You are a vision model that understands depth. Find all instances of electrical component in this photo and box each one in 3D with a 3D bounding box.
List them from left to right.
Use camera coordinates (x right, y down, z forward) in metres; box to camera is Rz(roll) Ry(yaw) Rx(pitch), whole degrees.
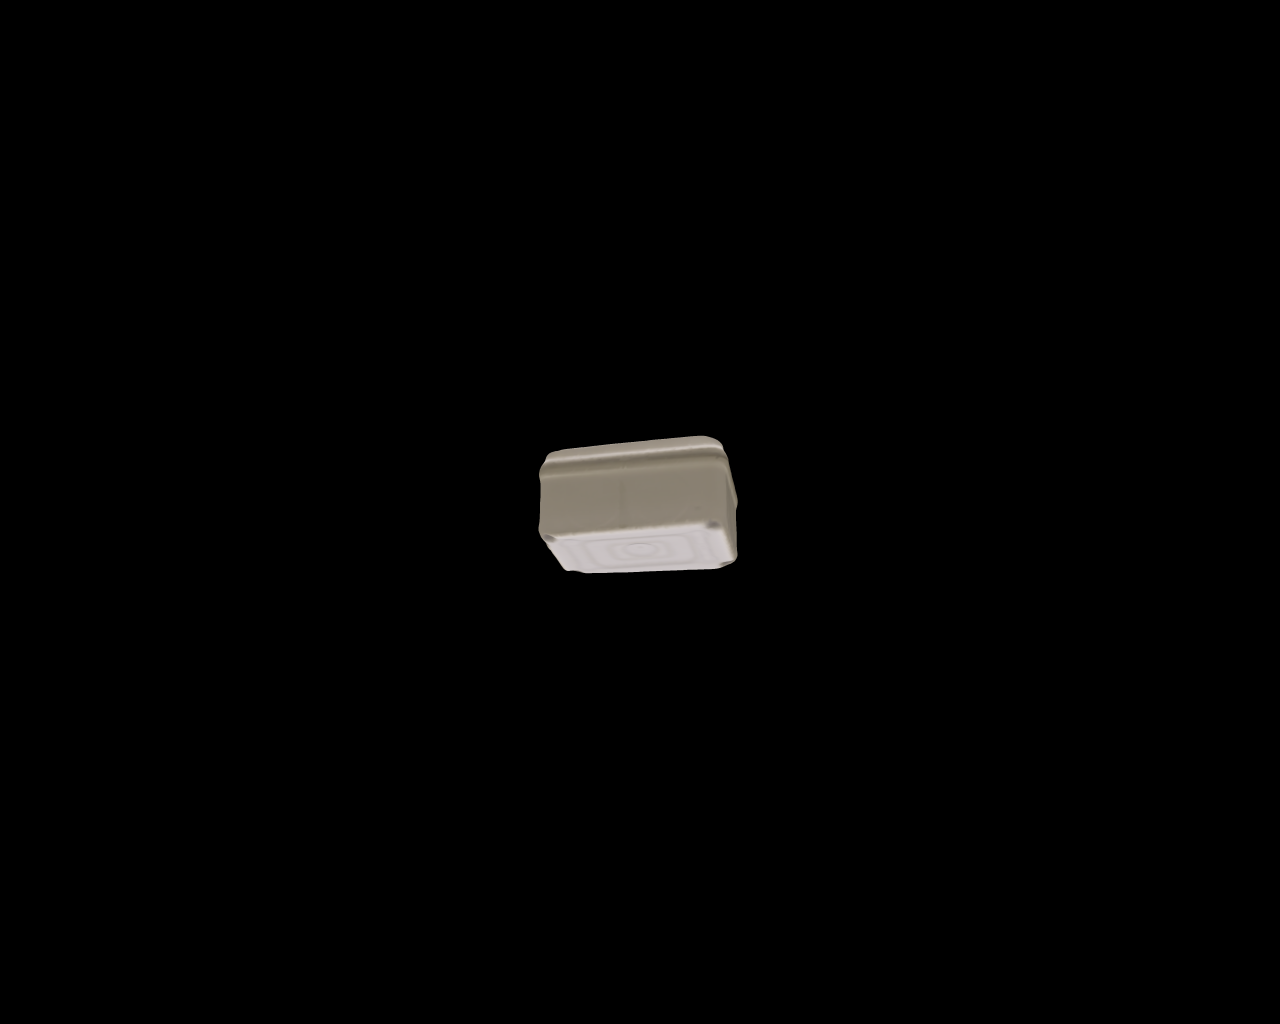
[{"bbox_3d":[0.001,-0.003,0.650,0.113,0.057,0.078,-4,-23,9],"label":"electrical component"}]
